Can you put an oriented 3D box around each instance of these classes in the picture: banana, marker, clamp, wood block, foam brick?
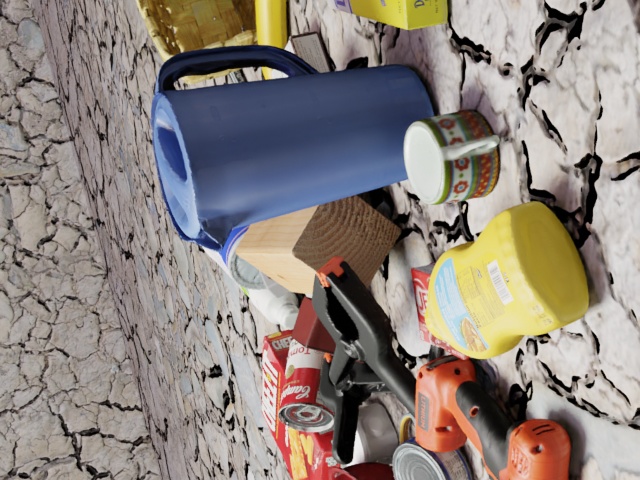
[{"bbox_3d":[-0.056,-0.266,1.219,0.069,0.037,0.198,-93,4,-45],"label":"banana"},{"bbox_3d":[-0.110,-0.212,1.446,0.020,0.020,0.121,106,145,-55],"label":"marker"},{"bbox_3d":[0.033,0.179,1.208,0.039,0.120,0.172,42,176,-21],"label":"clamp"},{"bbox_3d":[0.036,0.100,1.064,0.165,0.036,0.210,14,139,50],"label":"clamp"},{"bbox_3d":[-0.008,0.002,1.157,0.090,0.090,0.206,35,168,-17],"label":"wood block"},{"bbox_3d":[0.016,0.100,1.200,0.053,0.078,0.051,24,96,66],"label":"foam brick"}]

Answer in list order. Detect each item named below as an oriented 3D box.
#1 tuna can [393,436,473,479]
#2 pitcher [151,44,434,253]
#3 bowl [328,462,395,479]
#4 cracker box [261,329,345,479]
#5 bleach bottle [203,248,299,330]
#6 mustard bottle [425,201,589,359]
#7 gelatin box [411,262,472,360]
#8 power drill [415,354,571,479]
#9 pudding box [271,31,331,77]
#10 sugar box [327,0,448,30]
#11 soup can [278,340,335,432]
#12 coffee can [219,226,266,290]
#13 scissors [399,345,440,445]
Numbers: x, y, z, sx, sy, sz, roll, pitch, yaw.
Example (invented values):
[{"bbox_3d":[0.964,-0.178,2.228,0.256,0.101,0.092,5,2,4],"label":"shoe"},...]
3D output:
[{"bbox_3d":[0.113,0.238,1.079,0.086,0.033,0.086,29,128,44],"label":"tuna can"},{"bbox_3d":[-0.027,-0.097,0.962,0.145,0.242,0.149,-139,39,-58],"label":"pitcher"},{"bbox_3d":[0.080,0.300,1.171,0.162,0.055,0.162,45,157,24],"label":"bowl"},{"bbox_3d":[-0.013,0.246,1.406,0.214,0.072,0.164,-122,27,-43],"label":"cracker box"},{"bbox_3d":[-0.093,0.047,1.499,0.251,0.068,0.102,47,172,45],"label":"bleach bottle"},{"bbox_3d":[0.135,0.045,0.863,0.096,0.058,0.192,67,153,10],"label":"mustard bottle"},{"bbox_3d":[0.118,0.064,0.988,0.089,0.030,0.073,-160,59,-66],"label":"gelatin box"},{"bbox_3d":[0.153,0.202,0.950,0.188,0.057,0.184,44,140,52],"label":"power drill"},{"bbox_3d":[-0.013,-0.161,1.187,0.113,0.039,0.090,70,159,10],"label":"pudding box"},{"bbox_3d":[0.051,-0.244,0.945,0.176,0.048,0.093,-146,46,-61],"label":"sugar box"},{"bbox_3d":[-0.010,0.173,1.301,0.068,0.068,0.102,105,175,-53],"label":"soup can"},{"bbox_3d":[-0.095,-0.015,1.411,0.140,0.102,0.103,-126,29,-47],"label":"coffee can"},{"bbox_3d":[0.117,0.186,1.096,0.202,0.016,0.096,104,145,-52],"label":"scissors"}]
